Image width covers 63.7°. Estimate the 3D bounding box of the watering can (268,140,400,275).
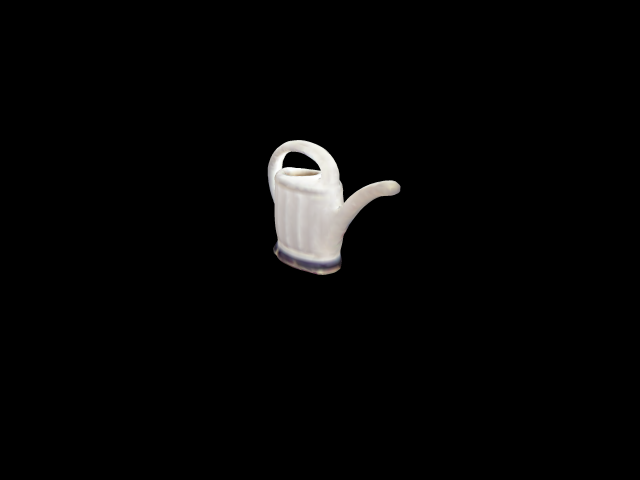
[{"bbox_3d":[0.003,-0.043,0.850,0.104,0.221,0.351,-13,24,-31],"label":"watering can"}]
